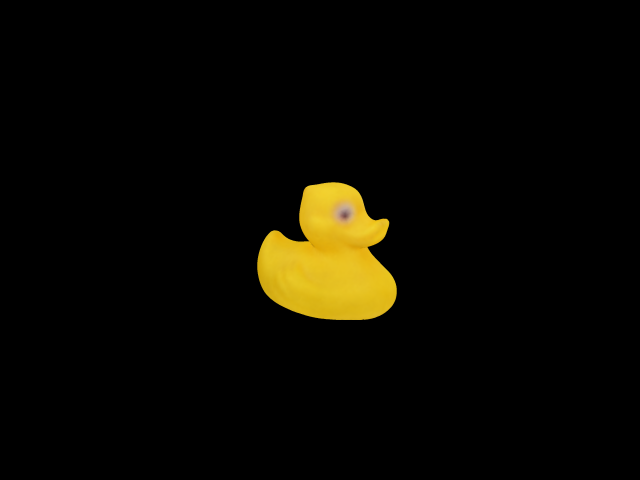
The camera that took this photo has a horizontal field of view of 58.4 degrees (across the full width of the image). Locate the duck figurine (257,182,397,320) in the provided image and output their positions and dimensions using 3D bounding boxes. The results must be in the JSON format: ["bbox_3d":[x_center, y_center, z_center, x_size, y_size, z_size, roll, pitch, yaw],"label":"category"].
[{"bbox_3d":[0.004,0.001,0.400,0.104,0.086,0.078,11,23,27],"label":"duck figurine"}]
